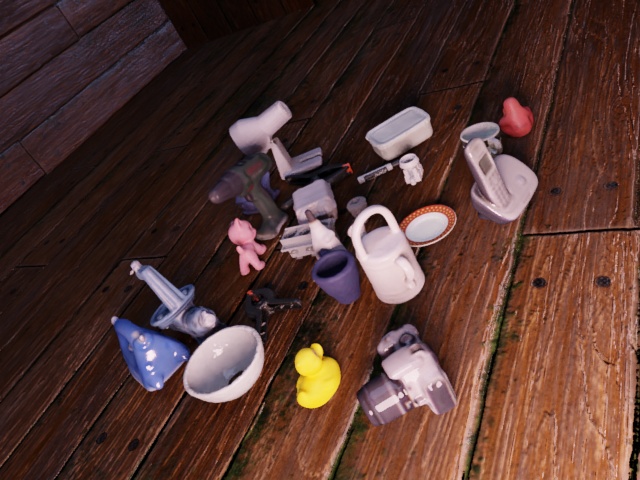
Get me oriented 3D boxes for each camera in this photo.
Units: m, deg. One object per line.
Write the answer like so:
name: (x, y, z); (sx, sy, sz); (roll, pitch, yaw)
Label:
camera: (0.118, 0.213, 0.890); (0.137, 0.101, 0.143); (-30, 33, -1)

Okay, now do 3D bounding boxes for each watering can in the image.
watering can: (0.112, 0.018, 1.072); (0.172, 0.194, 0.101); (8, 48, 43)

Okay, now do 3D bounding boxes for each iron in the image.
iron: (-0.393, 0.220, 1.237); (0.257, 0.142, 0.119); (14, 53, 47)

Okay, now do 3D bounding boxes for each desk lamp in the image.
desk lamp: (-0.125, -0.281, 1.641); (0.203, 0.214, 0.118); (-22, 34, 12)

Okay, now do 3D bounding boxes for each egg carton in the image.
egg carton: (-0.013, -0.088, 1.427); (0.107, 0.070, 0.150); (-25, 33, 6)

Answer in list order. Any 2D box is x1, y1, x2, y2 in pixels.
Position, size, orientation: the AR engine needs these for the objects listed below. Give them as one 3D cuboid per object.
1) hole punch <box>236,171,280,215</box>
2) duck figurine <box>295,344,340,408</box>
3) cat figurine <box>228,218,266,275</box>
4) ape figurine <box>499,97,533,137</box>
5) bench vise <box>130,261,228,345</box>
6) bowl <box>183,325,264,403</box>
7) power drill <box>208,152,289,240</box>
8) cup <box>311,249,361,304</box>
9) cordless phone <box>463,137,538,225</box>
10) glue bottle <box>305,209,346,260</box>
hole punch: (-0.180, -0.134, 1.598); (0.108, 0.091, 0.101); (-6, 40, 32)
duck figurine: (-0.015, 0.228, 0.986); (0.077, 0.086, 0.105); (-4, 41, 34)
cat figurine: (-0.186, 0.003, 1.392); (0.067, 0.118, 0.127); (-22, 33, 11)
ape figurine: (0.450, -0.290, 1.323); (0.077, 0.092, 0.076); (-19, 34, 16)
bench vise: (-0.297, 0.125, 1.217); (0.206, 0.220, 0.121); (-6, 40, 32)
bowl: (-0.170, 0.247, 1.090); (0.167, 0.075, 0.167); (-20, 34, 15)
power drill: (-0.169, -0.105, 1.442); (0.075, 0.209, 0.230); (-5, 40, 33)
cup: (0.037, 0.075, 1.145); (0.091, 0.095, 0.117); (-32, 33, -3)
cordless phone: (0.344, -0.138, 1.113); (0.093, 0.185, 0.148); (7, 48, 43)
glue bottle: (0.011, 0.004, 1.188); (0.077, 0.173, 0.037); (5, 46, 42)
